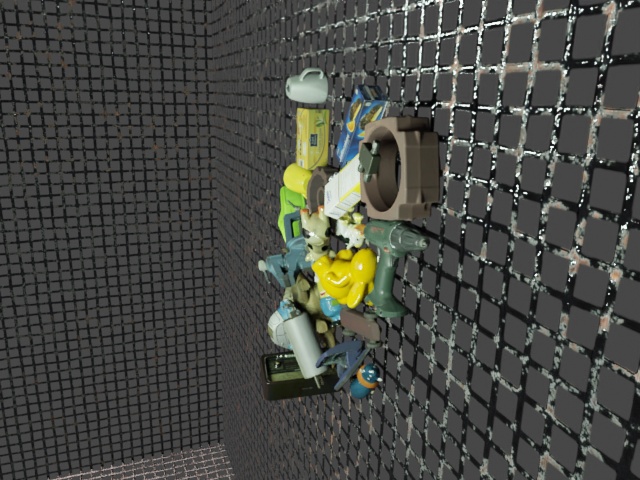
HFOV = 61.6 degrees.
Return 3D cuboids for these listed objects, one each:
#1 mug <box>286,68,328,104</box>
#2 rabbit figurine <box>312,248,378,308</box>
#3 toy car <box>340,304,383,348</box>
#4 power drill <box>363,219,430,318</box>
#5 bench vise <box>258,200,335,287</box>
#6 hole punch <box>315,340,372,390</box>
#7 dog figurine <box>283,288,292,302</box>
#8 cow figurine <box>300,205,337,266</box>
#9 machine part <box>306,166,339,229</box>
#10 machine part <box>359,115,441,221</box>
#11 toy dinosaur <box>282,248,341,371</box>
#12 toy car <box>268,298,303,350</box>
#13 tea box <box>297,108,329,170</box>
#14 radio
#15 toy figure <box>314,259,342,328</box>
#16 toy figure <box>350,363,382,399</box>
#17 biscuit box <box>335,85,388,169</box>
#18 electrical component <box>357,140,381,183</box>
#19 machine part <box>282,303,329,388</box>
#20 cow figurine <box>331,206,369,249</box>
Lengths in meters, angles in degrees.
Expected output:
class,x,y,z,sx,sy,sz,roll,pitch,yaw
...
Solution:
class,x,y,z,sx,sy,sz,roll,pitch,yaw
mug,-0.037,-0.430,1.500,0.109,0.107,0.081,114,143,-56
rabbit figurine,0.078,0.085,1.305,0.173,0.122,0.162,-35,63,46
toy car,0.105,0.206,1.331,0.202,0.053,0.089,-175,80,-66
power drill,0.154,0.057,1.137,0.232,0.086,0.207,-140,45,-64
bench vise,-0.074,0.012,1.558,0.128,0.224,0.240,56,-158,-61
hole punch,0.058,0.304,1.369,0.092,0.116,0.142,41,147,13
dog figurine,-0.064,0.223,1.750,0.173,0.121,0.190,18,94,33
cow figurine,-0.003,-0.004,1.392,0.195,0.086,0.127,80,-176,-76
machine part,0.019,-0.116,1.493,0.179,0.056,0.179,175,90,-68
machine part,0.157,-0.141,1.078,0.201,0.087,0.200,-167,74,-70
toy dinosaur,-0.034,0.182,1.624,0.198,0.105,0.472,112,146,-51
toy car,-0.099,0.258,1.573,0.109,0.103,0.161,38,143,56
tea box,-0.022,-0.292,1.544,0.098,0.068,0.169,-141,51,-62
radio,-0.057,0.384,1.559,0.131,0.230,0.073,-119,32,-57
toy figure,0.038,0.143,1.464,0.082,0.089,0.180,-21,83,39
toy figure,0.113,0.343,1.327,0.154,0.064,0.058,111,162,-50
biscuit box,0.093,-0.260,1.257,0.202,0.059,0.063,108,150,-46
electrical component,0.098,-0.165,1.076,0.063,0.021,0.093,-115,28,-44
machine part,-0.039,0.288,1.479,0.243,0.079,0.079,67,157,5
cow figurine,0.076,-0.020,1.341,0.167,0.068,0.098,-126,31,-60
